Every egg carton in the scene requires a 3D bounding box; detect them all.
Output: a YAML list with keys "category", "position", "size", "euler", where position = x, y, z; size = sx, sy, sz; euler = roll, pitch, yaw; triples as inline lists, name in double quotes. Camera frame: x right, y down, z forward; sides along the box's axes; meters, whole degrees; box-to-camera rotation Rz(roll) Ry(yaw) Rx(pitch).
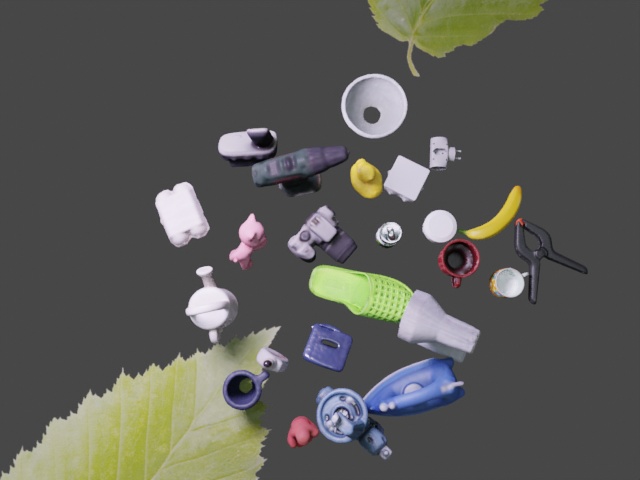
- category: "egg carton"
  position: [-0.346, -0.063, 1.435]
  size: [0.107, 0.069, 0.150]
  euler: [-25, 84, -3]

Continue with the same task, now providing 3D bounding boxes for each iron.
- category: "iron"
  position: [0.215, 0.366, 1.345]
  size: [0.258, 0.141, 0.118]
  euler: [-20, 83, -2]

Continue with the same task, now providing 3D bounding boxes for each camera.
- category: "camera"
  position: [0.013, 0.005, 1.410]
  size: [0.137, 0.101, 0.143]
  euler: [41, 85, 5]

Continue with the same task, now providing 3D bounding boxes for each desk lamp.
- category: "desk lamp"
  position: [0.277, 0.205, 1.328]
  size: [0.203, 0.213, 0.118]
  euler: [23, 84, 3]

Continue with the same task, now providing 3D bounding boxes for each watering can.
- category: "watering can"
  position: [-0.260, 0.153, 1.346]
  size: [0.101, 0.194, 0.173]
  euler: [-30, 84, -3]

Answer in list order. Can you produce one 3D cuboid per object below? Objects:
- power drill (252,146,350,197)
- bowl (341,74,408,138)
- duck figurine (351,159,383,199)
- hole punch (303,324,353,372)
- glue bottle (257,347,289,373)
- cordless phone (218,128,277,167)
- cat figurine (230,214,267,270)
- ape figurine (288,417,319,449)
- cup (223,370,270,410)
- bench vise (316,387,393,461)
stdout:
- category: "power drill"
  position: [-0.044, -0.166, 1.377]
  size: [0.229, 0.208, 0.075]
  euler: [-13, 83, -1]
- category: "bowl"
  position: [0.137, -0.333, 1.463]
  size: [0.167, 0.075, 0.167]
  euler: [0, 83, 0]
- category: "duck figurine"
  position: [0.119, -0.157, 1.436]
  size: [0.077, 0.086, 0.104]
  euler: [-27, 84, -3]
- category: "hole punch"
  position: [0.018, 0.258, 1.384]
  size: [0.108, 0.091, 0.101]
  euler: [19, 84, 3]
- category: "glue bottle"
  position: [-0.115, 0.285, 1.340]
  size: [0.078, 0.173, 0.037]
  euler: [25, 84, 4]
- category: "cordless phone"
  position: [-0.180, -0.245, 1.398]
  size: [0.147, 0.185, 0.094]
  euler: [-7, 83, 0]
- category: "cat figurine"
  position: [-0.176, 0.005, 1.402]
  size: [0.067, 0.118, 0.128]
  euler: [30, 84, 4]
- category: "ape figurine"
  position: [-0.041, 0.463, 1.359]
  size: [0.078, 0.092, 0.076]
  euler: [-6, 83, 0]
- category: "cup"
  position: [-0.170, 0.347, 1.372]
  size: [0.118, 0.095, 0.091]
  euler: [-32, 84, -3]
- category: "bench vise"
  position: [0.085, 0.416, 1.300]
  size: [0.207, 0.220, 0.121]
  euler: [22, 84, 3]
